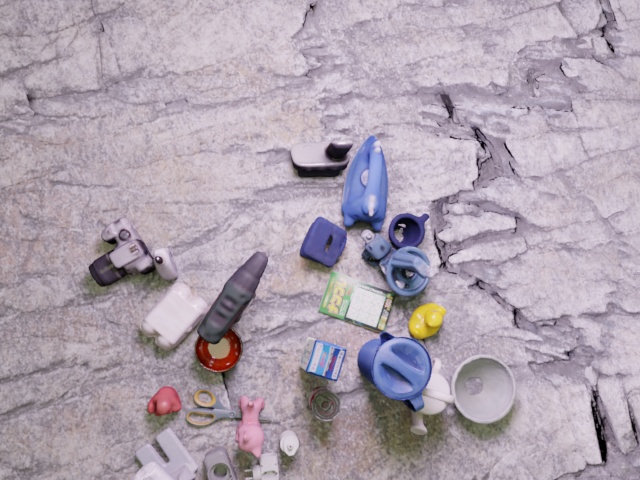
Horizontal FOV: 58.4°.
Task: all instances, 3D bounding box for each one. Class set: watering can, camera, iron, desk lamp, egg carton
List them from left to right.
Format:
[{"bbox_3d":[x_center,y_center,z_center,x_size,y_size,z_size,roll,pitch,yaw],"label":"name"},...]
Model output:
[{"bbox_3d":[-0.478,0.036,1.346,0.137,0.100,0.143,-32,87,-10],"label":"camera"},{"bbox_3d":[-0.326,0.539,1.243,0.118,0.213,0.203,-37,88,-10],"label":"desk lamp"},{"bbox_3d":[-0.346,0.182,1.360,0.107,0.069,0.150,40,80,-1],"label":"egg carton"},{"bbox_3d":[0.127,-0.160,1.429,0.118,0.141,0.258,7,82,-6],"label":"iron"},{"bbox_3d":[0.255,0.368,1.350,0.101,0.194,0.173,-1,83,-7],"label":"watering can"}]

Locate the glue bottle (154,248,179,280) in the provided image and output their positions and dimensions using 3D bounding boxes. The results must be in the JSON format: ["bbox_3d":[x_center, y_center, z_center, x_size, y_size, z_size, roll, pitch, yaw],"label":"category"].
[{"bbox_3d":[-0.361,0.051,1.323,0.037,0.173,0.078,-17,85,-9],"label":"glue bottle"}]

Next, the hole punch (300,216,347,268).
[{"bbox_3d":[0.013,0.005,1.419,0.101,0.091,0.109,23,80,-4],"label":"hole punch"}]

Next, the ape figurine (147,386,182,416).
[{"bbox_3d":[-0.358,0.380,1.321,0.078,0.092,0.076,19,81,-4],"label":"ape figurine"}]

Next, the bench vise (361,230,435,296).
[{"bbox_3d":[0.183,0.059,1.368,0.207,0.219,0.121,24,80,-3],"label":"bench vise"}]

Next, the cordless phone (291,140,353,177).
[{"bbox_3d":[0.006,-0.218,1.399,0.147,0.185,0.094,-7,83,-8],"label":"cordless phone"}]

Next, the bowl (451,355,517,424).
[{"bbox_3d":[0.396,0.368,1.428,0.167,0.074,0.167,1,82,-7],"label":"bowl"}]

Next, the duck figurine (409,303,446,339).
[{"bbox_3d":[0.273,0.202,1.429,0.105,0.086,0.077,-42,89,-10],"label":"duck figurine"}]

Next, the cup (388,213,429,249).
[{"bbox_3d":[0.219,-0.025,1.447,0.118,0.095,0.092,-38,88,-10],"label":"cup"}]

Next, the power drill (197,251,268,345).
[{"bbox_3d":[-0.195,0.131,1.316,0.075,0.208,0.230,33,80,-2],"label":"power drill"}]

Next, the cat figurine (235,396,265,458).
[{"bbox_3d":[-0.161,0.433,1.326,0.067,0.117,0.128,2,82,-7],"label":"cat figurine"}]
